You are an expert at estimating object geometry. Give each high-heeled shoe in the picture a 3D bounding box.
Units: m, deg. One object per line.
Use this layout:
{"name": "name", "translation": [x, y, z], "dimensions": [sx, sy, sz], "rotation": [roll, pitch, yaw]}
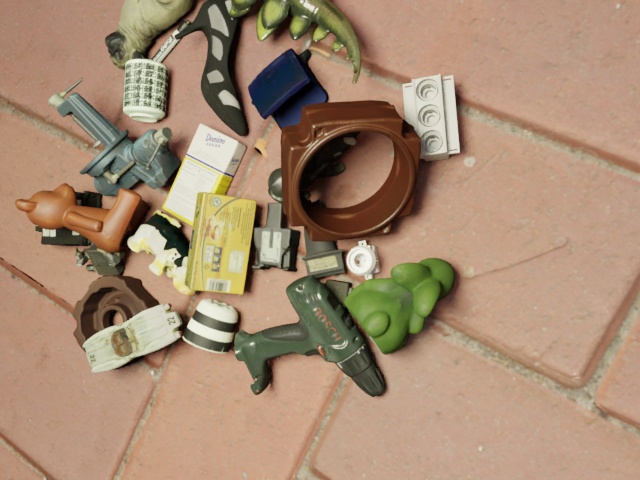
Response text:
{"name": "high-heeled shoe", "translation": [-0.160, -0.324, 0.995], "dimensions": [0.145, 0.086, 0.248], "rotation": [-32, 95, -15]}

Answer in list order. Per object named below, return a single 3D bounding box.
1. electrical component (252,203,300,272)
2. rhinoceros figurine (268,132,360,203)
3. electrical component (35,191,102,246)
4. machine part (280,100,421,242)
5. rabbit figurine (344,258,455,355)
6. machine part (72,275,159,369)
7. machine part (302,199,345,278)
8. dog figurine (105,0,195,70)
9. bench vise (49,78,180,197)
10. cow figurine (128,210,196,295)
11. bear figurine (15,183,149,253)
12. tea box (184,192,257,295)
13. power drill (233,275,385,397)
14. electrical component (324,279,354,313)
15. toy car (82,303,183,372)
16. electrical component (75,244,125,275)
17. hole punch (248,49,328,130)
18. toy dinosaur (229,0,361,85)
{"name": "electrical component", "translation": [-0.077, -0.004, 0.943], "dimensions": [0.075, 0.047, 0.119], "rotation": [0, 87, 19]}
{"name": "rhinoceros figurine", "translation": [-0.012, -0.138, 0.894], "dimensions": [0.190, 0.112, 0.073], "rotation": [-39, 73, 22]}
{"name": "electrical component", "translation": [-0.516, -0.044, 1.096], "dimensions": [0.134, 0.058, 0.114], "rotation": [3, 86, 20]}
{"name": "machine part", "translation": [0.044, -0.101, 0.813], "dimensions": [0.201, 0.087, 0.200], "rotation": [-5, 125, -9]}
{"name": "rabbit figurine", "translation": [0.131, 0.079, 0.820], "dimensions": [0.170, 0.159, 0.121], "rotation": [-37, 74, -4]}
{"name": "machine part", "translation": [-0.392, 0.157, 1.041], "dimensions": [0.180, 0.056, 0.179], "rotation": [-1, 88, 17]}
{"name": "machine part", "translation": [-0.002, -0.003, 0.921], "dimensions": [0.084, 0.039, 0.139], "rotation": [-17, 82, 22]}
{"name": "dog figurine", "translation": [-0.319, -0.416, 1.036], "dimensions": [0.173, 0.121, 0.190], "rotation": [18, 107, 23]}
{"name": "bench vise", "translation": [-0.387, -0.183, 0.992], "dimensions": [0.224, 0.129, 0.240], "rotation": [-21, 120, 43]}
{"name": "cow figurine", "translation": [-0.272, 0.023, 1.003], "dimensions": [0.167, 0.068, 0.098], "rotation": [41, 94, 16]}
{"name": "bear figurine", "translation": [-0.440, -0.059, 0.998], "dimensions": [0.196, 0.120, 0.132], "rotation": [26, 79, -1]}
{"name": "tea box", "translation": [-0.176, 0.005, 0.945], "dimensions": [0.098, 0.068, 0.169], "rotation": [10, 89, -23]}
{"name": "power drill", "translation": [-0.027, 0.187, 0.891], "dimensions": [0.207, 0.086, 0.232], "rotation": [-24, 96, 23]}
{"name": "electrical component", "translation": [0.028, 0.100, 0.913], "dimensions": [0.094, 0.021, 0.063], "rotation": [6, 89, 19]}
{"name": "toy car", "translation": [-0.336, 0.177, 0.965], "dimensions": [0.202, 0.056, 0.073], "rotation": [-25, 83, 16]}
{"name": "electrical component", "translation": [-0.428, 0.038, 1.049], "dimensions": [0.102, 0.045, 0.078], "rotation": [5, 123, 16]}
{"name": "hole punch", "translation": [-0.065, -0.265, 0.934], "dimensions": [0.142, 0.092, 0.116], "rotation": [-39, 72, 17]}
{"name": "toy dinosaur", "translation": [-0.062, -0.438, 0.916], "dimensions": [0.198, 0.105, 0.472], "rotation": [-47, 66, 2]}
